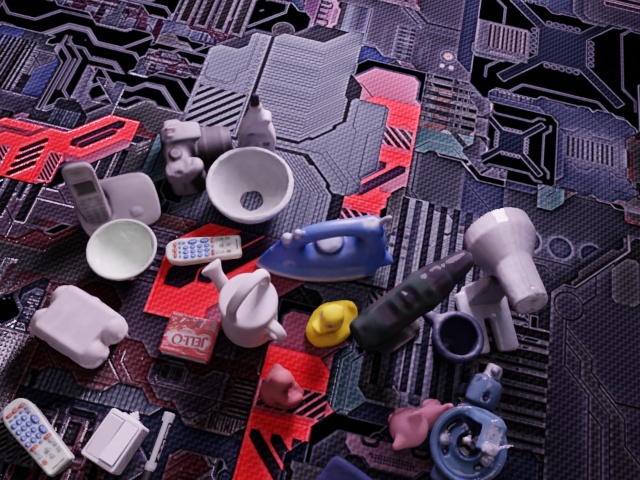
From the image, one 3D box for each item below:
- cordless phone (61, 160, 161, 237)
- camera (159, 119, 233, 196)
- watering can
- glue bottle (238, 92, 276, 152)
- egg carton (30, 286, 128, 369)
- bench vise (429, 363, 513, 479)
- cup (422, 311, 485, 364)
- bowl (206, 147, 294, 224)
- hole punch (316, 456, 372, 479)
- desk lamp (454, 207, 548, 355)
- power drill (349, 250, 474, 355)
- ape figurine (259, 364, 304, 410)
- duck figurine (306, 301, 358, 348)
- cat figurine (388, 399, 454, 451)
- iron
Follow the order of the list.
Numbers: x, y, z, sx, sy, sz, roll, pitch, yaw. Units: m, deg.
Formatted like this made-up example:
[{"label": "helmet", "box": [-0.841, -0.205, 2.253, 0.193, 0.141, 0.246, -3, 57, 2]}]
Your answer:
[{"label": "cordless phone", "box": [-0.375, -0.087, 1.032, 0.148, 0.185, 0.094, -20, 68, -14]}, {"label": "camera", "box": [-0.241, -0.179, 1.137, 0.137, 0.101, 0.143, -10, 66, -10]}, {"label": "watering can", "box": [-0.127, 0.104, 0.962, 0.172, 0.194, 0.101, 20, 64, 4]}, {"label": "glue bottle", "box": [-0.126, -0.232, 1.134, 0.078, 0.173, 0.037, -2, 65, -6]}, {"label": "egg carton", "box": [-0.411, 0.147, 0.981, 0.150, 0.069, 0.107, 29, 65, 8]}, {"label": "bench vise", "box": [0.240, 0.283, 0.901, 0.121, 0.220, 0.207, 10, 64, -1]}, {"label": "cup", "box": [0.223, 0.175, 1.020, 0.117, 0.095, 0.092, 37, 67, 12]}, {"label": "bowl", "box": [-0.136, -0.095, 1.122, 0.167, 0.075, 0.167, 2, 64, -5]}, {"label": "hole punch", "box": [0.038, 0.407, 0.892, 0.108, 0.091, 0.101, 34, 66, 11]}, {"label": "desk lamp", "box": [0.321, 0.076, 1.012, 0.118, 0.213, 0.203, -6, 65, -8]}, {"label": "power drill", "box": [0.146, 0.117, 0.976, 0.230, 0.208, 0.075, -32, 71, -19]}, {"label": "ape figurine", "box": [-0.064, 0.243, 0.959, 0.076, 0.092, 0.077, -11, 66, -11]}, {"label": "duck figurine", "box": [0.024, 0.140, 1.021, 0.105, 0.086, 0.077, -33, 72, -19]}, {"label": "cat figurine", "box": [0.162, 0.300, 0.941, 0.128, 0.118, 0.067, -19, 68, -14]}, {"label": "iron", "box": [0.010, 0.004, 1.053, 0.258, 0.141, 0.118, -8, 66, -10]}]
